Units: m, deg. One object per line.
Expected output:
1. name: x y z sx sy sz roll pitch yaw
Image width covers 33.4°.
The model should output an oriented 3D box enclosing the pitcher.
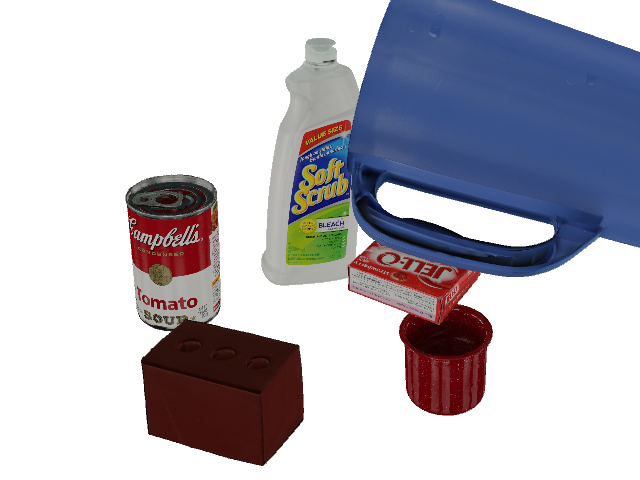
1. pitcher: 0.141 -0.061 0.661 0.243 0.149 0.144 18 29 8

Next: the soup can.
1. soup can: -0.111 0.009 0.816 0.068 0.102 0.068 0 30 0

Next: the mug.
1. mug: 0.134 0.117 1.093 0.093 0.081 0.117 19 39 32

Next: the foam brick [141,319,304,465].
1. foam brick: -0.055 0.086 0.608 0.078 0.051 0.052 11 27 21

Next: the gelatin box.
1. gelatin box: 0.078 0.026 0.887 0.089 0.030 0.073 19 39 27

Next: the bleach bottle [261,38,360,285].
1. bleach bottle: -0.010 -0.080 1.089 0.102 0.251 0.068 -5 27 -12
